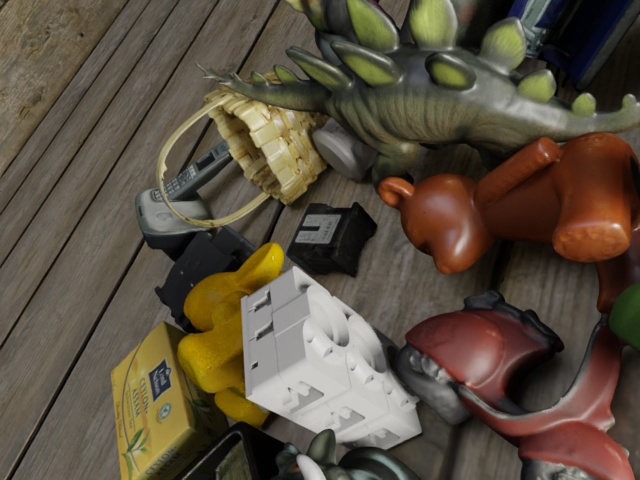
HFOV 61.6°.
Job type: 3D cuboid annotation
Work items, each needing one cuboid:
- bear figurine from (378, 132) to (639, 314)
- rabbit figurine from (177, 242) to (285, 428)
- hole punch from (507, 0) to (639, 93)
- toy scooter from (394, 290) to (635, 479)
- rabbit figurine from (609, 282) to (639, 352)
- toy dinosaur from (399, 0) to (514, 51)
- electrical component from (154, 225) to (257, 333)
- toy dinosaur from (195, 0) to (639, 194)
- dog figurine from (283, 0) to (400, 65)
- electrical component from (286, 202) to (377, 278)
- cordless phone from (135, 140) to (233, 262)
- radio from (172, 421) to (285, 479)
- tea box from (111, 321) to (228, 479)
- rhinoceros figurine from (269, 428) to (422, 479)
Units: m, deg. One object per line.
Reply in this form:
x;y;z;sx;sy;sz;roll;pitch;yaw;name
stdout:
0.140;-0.008;0.416;0.196;0.120;0.132;-14;46;37;bear figurine
-0.084;0.078;0.561;0.162;0.121;0.173;-50;37;-9;rabbit figurine
0.222;-0.204;0.471;0.116;0.092;0.142;-47;-18;-55;hole punch
0.144;0.088;0.369;0.135;0.075;0.184;-49;39;-5;toy scooter
0.244;0.014;0.261;0.170;0.121;0.159;-53;55;10;rabbit figurine
0.177;-0.265;0.546;0.405;0.192;0.131;-35;38;15;toy dinosaur
-0.140;0.048;0.692;0.134;0.058;0.115;-53;40;-5;electrical component
0.072;-0.133;0.507;0.472;0.198;0.105;7;60;37;toy dinosaur
0.027;-0.277;0.681;0.108;0.219;0.192;-37;40;9;dog figurine
-0.001;-0.002;0.609;0.119;0.047;0.075;7;62;45;electrical component
-0.187;-0.067;0.819;0.184;0.088;0.147;-40;38;4;cordless phone
-0.058;0.272;0.405;0.131;0.073;0.230;-41;38;9;radio
-0.170;0.183;0.595;0.098;0.068;0.170;-46;37;5;tea box
0.019;0.170;0.334;0.073;0.190;0.112;-40;65;10;rhinoceros figurine
